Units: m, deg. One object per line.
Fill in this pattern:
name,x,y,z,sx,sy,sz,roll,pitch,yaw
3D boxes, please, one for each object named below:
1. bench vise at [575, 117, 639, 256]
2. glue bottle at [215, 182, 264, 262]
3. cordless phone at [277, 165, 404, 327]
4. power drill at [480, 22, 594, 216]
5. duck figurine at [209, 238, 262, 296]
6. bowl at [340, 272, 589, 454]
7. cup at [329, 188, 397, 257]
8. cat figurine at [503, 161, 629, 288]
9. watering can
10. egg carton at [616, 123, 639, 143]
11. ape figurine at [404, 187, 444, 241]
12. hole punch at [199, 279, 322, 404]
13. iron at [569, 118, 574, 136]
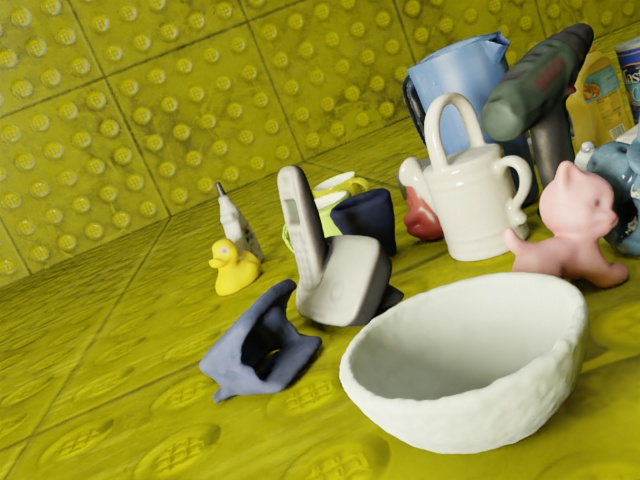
bench vise,0.282,-0.085,0.475,0.122,0.220,0.206,-30,15,-30
glue bottle,-0.158,-0.028,1.071,0.037,0.173,0.078,-19,14,12
cordless phone,0.006,0.002,0.653,0.094,0.185,0.147,-30,15,-28
power drill,0.296,-0.144,0.713,0.230,0.208,0.075,-31,16,-33
duck figurine,-0.153,0.037,0.995,0.077,0.086,0.105,-14,16,32
bowl,0.102,0.090,0.388,0.167,0.075,0.167,-21,13,5
cup,0.069,-0.018,0.833,0.091,0.095,0.117,-22,13,-1
cat figurine,0.215,-0.010,0.509,0.128,0.118,0.067,-26,14,-16
watering can,0.170,-0.080,0.695,0.172,0.194,0.101,-14,16,33
egg carton,0.426,-0.113,0.685,0.151,0.069,0.107,-30,15,-31
ape figurine,0.152,-0.048,0.822,0.078,0.092,0.076,-23,13,-5
hole punch,-0.069,0.101,0.589,0.100,0.091,0.109,-14,15,32
iron,0.488,-0.293,1.146,0.118,0.141,0.258,-19,13,13
